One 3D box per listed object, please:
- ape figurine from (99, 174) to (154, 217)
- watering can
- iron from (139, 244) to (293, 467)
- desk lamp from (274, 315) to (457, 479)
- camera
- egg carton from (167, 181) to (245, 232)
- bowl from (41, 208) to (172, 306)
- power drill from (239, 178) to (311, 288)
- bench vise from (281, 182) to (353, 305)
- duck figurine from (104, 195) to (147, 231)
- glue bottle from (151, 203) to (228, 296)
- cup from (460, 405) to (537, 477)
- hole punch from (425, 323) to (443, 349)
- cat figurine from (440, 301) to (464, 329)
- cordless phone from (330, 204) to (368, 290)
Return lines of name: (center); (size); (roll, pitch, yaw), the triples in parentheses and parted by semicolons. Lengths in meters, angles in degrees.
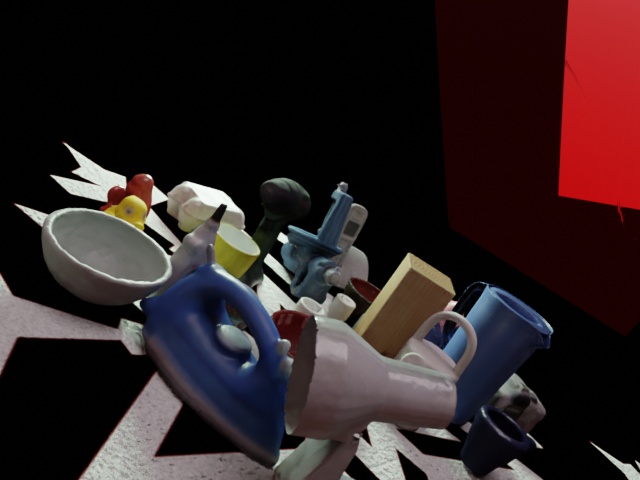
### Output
ape figurine: (-0.309, -0.071, 0.954); (0.076, 0.092, 0.077); (14, 25, -49)
watering can: (0.171, 0.202, 0.909); (0.101, 0.194, 0.173); (35, 16, 6)
iron: (-0.101, 0.129, 0.696); (0.257, 0.141, 0.119); (42, 18, 26)
desk lamp: (0.032, 0.203, 0.610); (0.204, 0.213, 0.118); (29, 17, -15)
camera: (0.364, 0.304, 1.150); (0.144, 0.100, 0.136); (24, 19, -30)
egg carton: (-0.221, -0.056, 1.118); (0.151, 0.069, 0.107); (12, 27, -51)
bowl: (-0.282, 0.034, 0.740); (0.168, 0.074, 0.167); (31, 17, -10)
power drill: (-0.093, -0.019, 1.008); (0.075, 0.208, 0.230); (36, 16, 7)
bench vise: (0.018, 0.006, 1.127); (0.122, 0.219, 0.206); (16, 24, -46)
duck figurine: (-0.296, -0.029, 0.871); (0.078, 0.086, 0.104); (18, 22, -42)
glue bottle: (-0.176, 0.019, 0.808); (0.037, 0.173, 0.078); (38, 17, 15)
cup: (0.280, 0.333, 0.918); (0.118, 0.095, 0.091); (28, 17, -18)
hole punch: (0.210, 0.188, 1.204); (0.109, 0.091, 0.101); (23, 19, -32)
cat figurine: (0.282, 0.178, 1.320); (0.128, 0.117, 0.067); (15, 25, -48)
cordless phone: (0.070, 0.018, 1.254); (0.148, 0.185, 0.094); (20, 21, -38)
